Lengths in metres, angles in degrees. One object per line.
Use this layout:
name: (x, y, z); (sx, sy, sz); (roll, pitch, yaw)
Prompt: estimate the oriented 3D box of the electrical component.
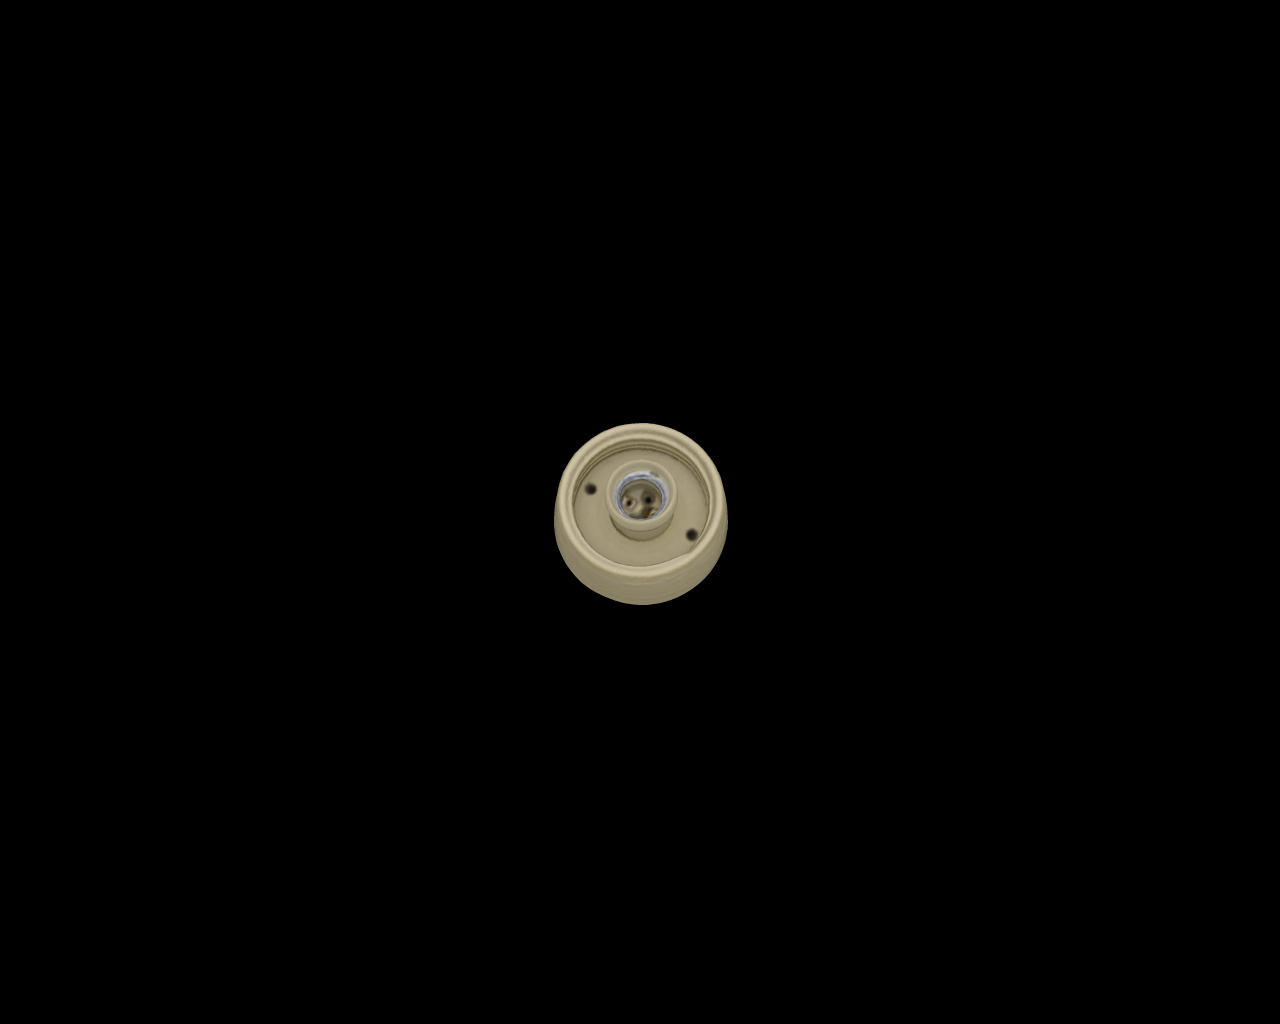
electrical component: (0.001, -0.003, 0.650); (0.108, 0.108, 0.060); (0, -19, 0)
